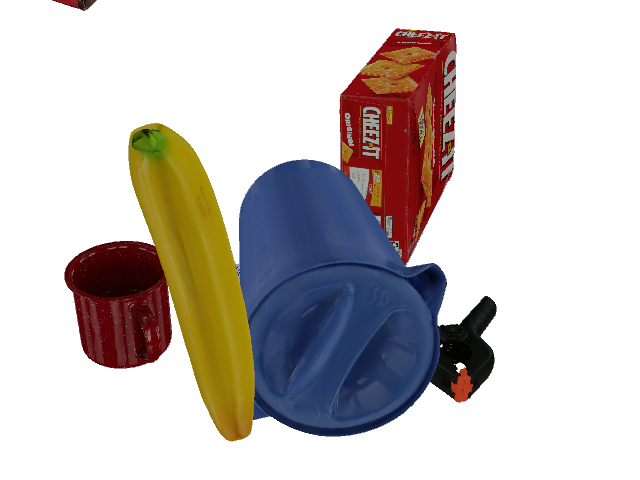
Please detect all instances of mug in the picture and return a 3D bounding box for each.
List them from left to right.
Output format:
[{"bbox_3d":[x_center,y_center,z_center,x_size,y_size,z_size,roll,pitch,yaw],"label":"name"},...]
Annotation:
[{"bbox_3d":[-0.168,0.064,0.937,0.093,0.081,0.117,-20,37,-28],"label":"mug"}]

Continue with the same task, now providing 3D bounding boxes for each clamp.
[{"bbox_3d":[0.137,0.099,1.063,0.120,0.039,0.171,-8,31,-9],"label":"clamp"}]

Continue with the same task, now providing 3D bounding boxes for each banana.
[{"bbox_3d":[-0.067,0.015,0.554,0.037,0.198,0.069,-7,35,11],"label":"banana"}]

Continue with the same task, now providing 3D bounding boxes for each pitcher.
[{"bbox_3d":[-0.010,0.033,0.803,0.149,0.145,0.243,6,22,-11],"label":"pitcher"}]

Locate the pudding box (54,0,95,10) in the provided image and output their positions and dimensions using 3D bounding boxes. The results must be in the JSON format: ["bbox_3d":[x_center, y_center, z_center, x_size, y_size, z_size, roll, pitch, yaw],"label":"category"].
[{"bbox_3d":[-0.194,-0.223,0.805,0.090,0.039,0.113,19,38,5],"label":"pudding box"}]

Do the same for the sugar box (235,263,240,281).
[{"bbox_3d":[-0.044,0.082,1.157,0.176,0.093,0.048,13,36,27],"label":"sugar box"}]

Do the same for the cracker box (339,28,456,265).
[{"bbox_3d":[0.079,-0.094,1.020,0.072,0.164,0.213,7,28,16],"label":"cracker box"}]
